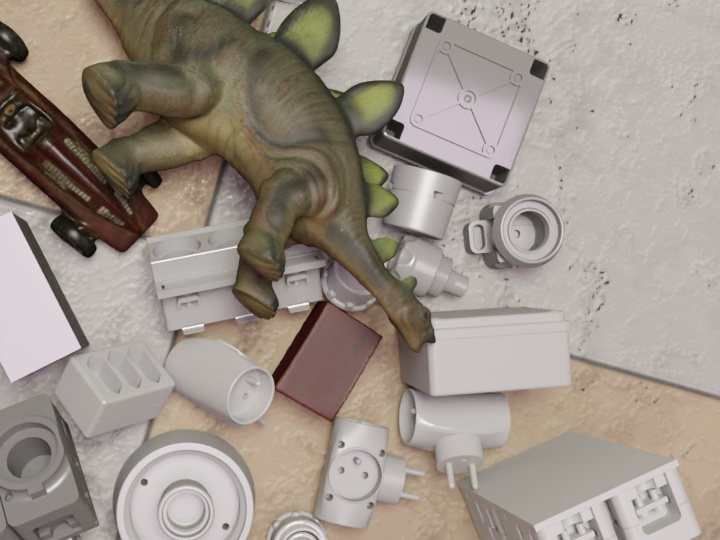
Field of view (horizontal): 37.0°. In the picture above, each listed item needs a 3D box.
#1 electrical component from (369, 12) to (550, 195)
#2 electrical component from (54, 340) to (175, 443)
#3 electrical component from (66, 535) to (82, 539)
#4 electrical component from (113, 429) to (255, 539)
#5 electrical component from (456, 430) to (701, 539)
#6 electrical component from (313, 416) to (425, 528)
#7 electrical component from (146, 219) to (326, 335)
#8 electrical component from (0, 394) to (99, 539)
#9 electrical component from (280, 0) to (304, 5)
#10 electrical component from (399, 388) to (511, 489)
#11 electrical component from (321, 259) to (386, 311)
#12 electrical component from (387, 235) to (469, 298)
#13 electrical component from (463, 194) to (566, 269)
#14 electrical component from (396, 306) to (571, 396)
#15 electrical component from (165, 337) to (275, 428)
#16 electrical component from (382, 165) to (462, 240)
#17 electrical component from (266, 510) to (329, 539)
[{"bbox_3d":[0.078,-0.129,0.846,0.109,0.056,0.108,22,84,-8],"label":"electrical component"},{"bbox_3d":[-0.186,0.099,0.787,0.047,0.066,0.076,47,124,24],"label":"electrical component"},{"bbox_3d":[-0.233,0.206,0.782,0.055,0.045,0.045,-26,92,-10],"label":"electrical component"},{"bbox_3d":[-0.129,0.175,0.794,0.108,0.060,0.108,0,87,-10],"label":"electrical component"},{"bbox_3d":[0.152,0.174,0.780,0.105,0.186,0.060,-22,91,-10],"label":"electrical component"},{"bbox_3d":[0.011,0.159,0.828,0.079,0.044,0.077,14,85,-9],"label":"electrical component"},{"bbox_3d":[-0.092,0.001,0.803,0.121,0.078,0.063,-11,118,-10],"label":"electrical component"},{"bbox_3d":[-0.272,0.159,0.749,0.150,0.061,0.089,-22,58,-10],"label":"electrical component"},{"bbox_3d":[-0.026,-0.249,0.840,0.079,0.043,0.077,3,87,-10],"label":"electrical component"},{"bbox_3d":[0.075,0.130,0.825,0.077,0.043,0.079,4,57,-15],"label":"electrical component"},{"bbox_3d":[0.000,0.000,0.821,0.048,0.062,0.048,9,61,-17],"label":"electrical component"},{"bbox_3d":[0.055,0.002,0.843,0.062,0.043,0.043,24,84,-9],"label":"electrical component"},{"bbox_3d":[0.128,-0.029,0.851,0.078,0.057,0.058,-5,88,-10],"label":"electrical component"},{"bbox_3d":[0.091,0.060,0.815,0.109,0.109,0.056,-3,91,-10],"label":"electrical component"},{"bbox_3d":[-0.096,0.091,0.802,0.044,0.077,0.079,-54,134,-19],"label":"electrical component"},{"bbox_3d":[0.047,-0.052,0.839,0.055,0.055,0.047,16,89,-9],"label":"electrical component"},{"bbox_3d":[-0.045,0.208,0.807,0.048,0.062,0.048,0,87,-10],"label":"electrical component"}]
